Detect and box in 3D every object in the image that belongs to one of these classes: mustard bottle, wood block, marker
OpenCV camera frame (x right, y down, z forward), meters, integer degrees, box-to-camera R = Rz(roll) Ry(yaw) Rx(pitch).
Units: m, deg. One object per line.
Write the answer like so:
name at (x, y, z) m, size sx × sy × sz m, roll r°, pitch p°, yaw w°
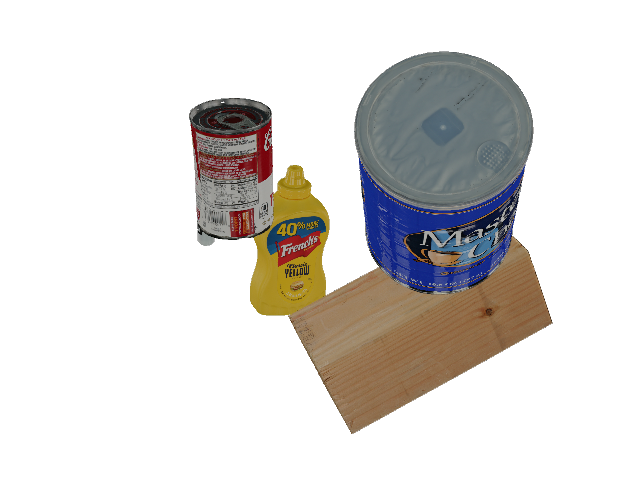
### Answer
mustard bottle at (-0.036, -0.003, 1.321) m, size 0.096 × 0.192 × 0.058 m, roll -8°, pitch 29°, yaw -22°
wood block at (0.089, 0.072, 0.959) m, size 0.206 × 0.091 × 0.090 m, roll -28°, pitch 32°, yaw -4°
marker at (-0.122, -0.044, 1.135) m, size 0.020 × 0.121 × 0.020 m, roll 3°, pitch 43°, yaw -3°

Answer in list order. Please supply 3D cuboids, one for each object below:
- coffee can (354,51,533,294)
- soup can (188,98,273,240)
coffee can at (0.076, -0.038, 0.675) m, size 0.103 × 0.103 × 0.140 m, roll 0°, pitch -24°, yaw 5°
soup can at (-0.073, -0.059, 0.895) m, size 0.068 × 0.102 × 0.068 m, roll 0°, pitch 30°, yaw 0°
